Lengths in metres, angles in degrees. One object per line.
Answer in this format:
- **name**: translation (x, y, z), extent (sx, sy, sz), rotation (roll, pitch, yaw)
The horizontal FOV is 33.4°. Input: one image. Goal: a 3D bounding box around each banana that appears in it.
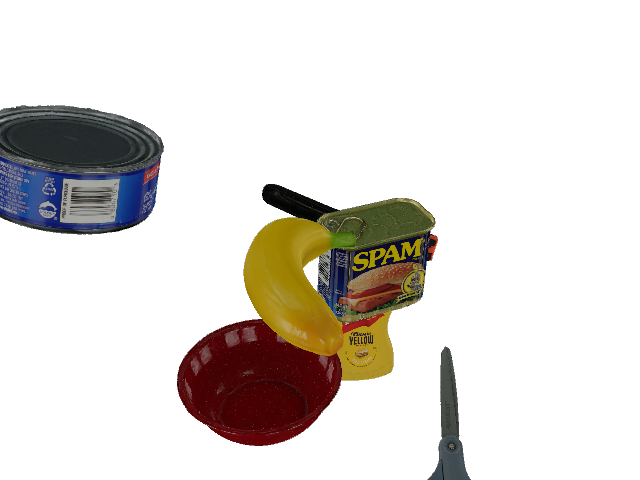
- **banana**: translation (-0.015, 0.020, 0.676), extent (0.069, 0.037, 0.197), rotation (0, 20, 5)

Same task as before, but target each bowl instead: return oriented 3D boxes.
- **bowl**: translation (-0.058, 0.149, 1.053), extent (0.162, 0.055, 0.162), rotation (-2, 37, 2)

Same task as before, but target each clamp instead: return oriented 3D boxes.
- **clamp**: translation (0.032, -0.008, 1.212), extent (0.210, 0.036, 0.164), rotation (14, 21, -5)

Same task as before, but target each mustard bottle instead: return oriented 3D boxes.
- **mustard bottle**: translation (0.051, 0.093, 1.438), extent (0.096, 0.192, 0.058), rotation (-3, 21, -7)

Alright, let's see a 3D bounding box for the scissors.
- **scissors**: translation (0.089, 0.179, 0.864), extent (0.096, 0.202, 0.016), rotation (-8, -36, -12)

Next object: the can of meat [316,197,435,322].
- **can of meat**: translation (0.047, 0.018, 0.946), extent (0.102, 0.084, 0.057), rotation (-13, 36, -23)

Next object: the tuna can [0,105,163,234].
- **tuna can**: translation (-0.119, -0.035, 0.505), extent (0.086, 0.034, 0.086), rotation (9, 23, -4)
